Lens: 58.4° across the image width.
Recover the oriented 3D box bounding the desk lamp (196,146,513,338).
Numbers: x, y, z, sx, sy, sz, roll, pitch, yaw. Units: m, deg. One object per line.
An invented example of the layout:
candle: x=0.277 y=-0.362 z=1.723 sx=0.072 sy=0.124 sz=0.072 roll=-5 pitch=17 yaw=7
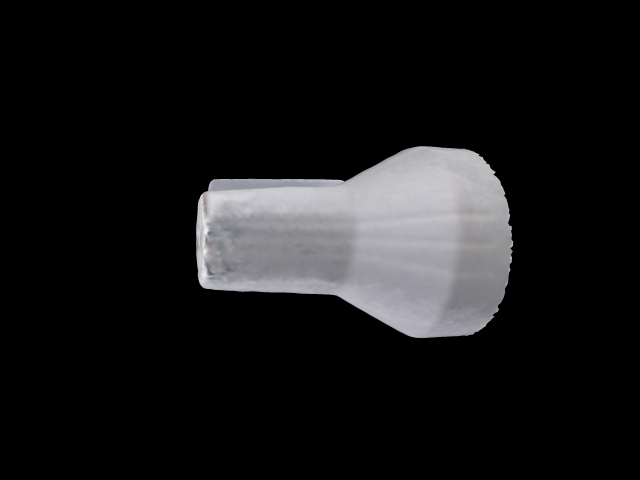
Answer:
desk lamp: x=0.004 y=0.001 z=0.400 sx=0.203 sy=0.213 sz=0.118 roll=0 pitch=90 yaw=0
